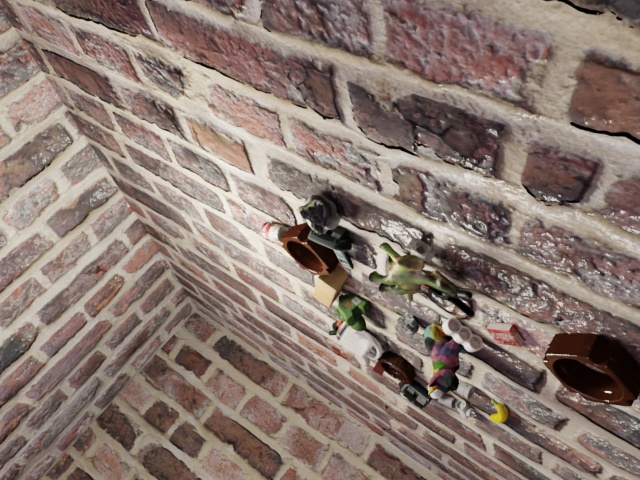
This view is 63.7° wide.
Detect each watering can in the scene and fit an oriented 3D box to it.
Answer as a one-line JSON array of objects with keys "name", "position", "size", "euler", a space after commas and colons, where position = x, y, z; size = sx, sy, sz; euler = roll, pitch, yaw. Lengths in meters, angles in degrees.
[{"name": "watering can", "position": [0.171, 0.470, 2.324], "size": [0.226, 0.105, 0.340], "euler": [36, 155, 13]}]

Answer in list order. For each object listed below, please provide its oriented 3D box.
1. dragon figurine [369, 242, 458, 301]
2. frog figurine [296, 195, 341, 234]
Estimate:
[{"name": "dragon figurine", "position": [0.292, 0.129, 1.529], "size": [0.244, 0.123, 0.404], "euler": [19, 165, 39]}, {"name": "frog figurine", "position": [0.005, -0.085, 1.685], "size": [0.138, 0.122, 0.160], "euler": [24, -172, 14]}]
